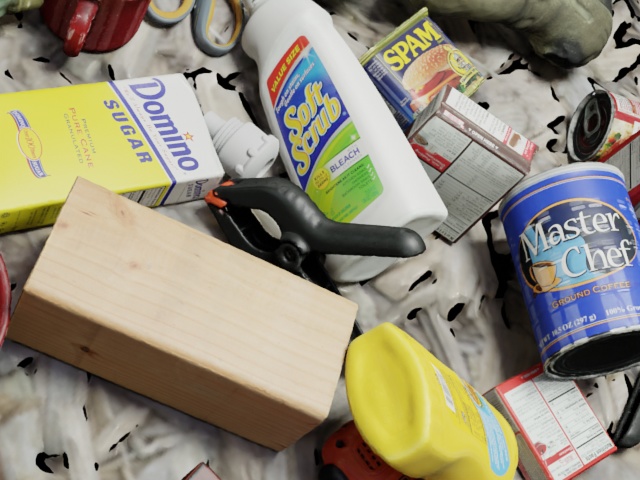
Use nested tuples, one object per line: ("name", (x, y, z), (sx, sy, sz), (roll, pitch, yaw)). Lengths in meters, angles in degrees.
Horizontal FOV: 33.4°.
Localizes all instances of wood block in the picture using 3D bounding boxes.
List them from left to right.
("wood block", (-0.092, 0.054, 0.714), (0.206, 0.091, 0.090), (25, 57, -12))

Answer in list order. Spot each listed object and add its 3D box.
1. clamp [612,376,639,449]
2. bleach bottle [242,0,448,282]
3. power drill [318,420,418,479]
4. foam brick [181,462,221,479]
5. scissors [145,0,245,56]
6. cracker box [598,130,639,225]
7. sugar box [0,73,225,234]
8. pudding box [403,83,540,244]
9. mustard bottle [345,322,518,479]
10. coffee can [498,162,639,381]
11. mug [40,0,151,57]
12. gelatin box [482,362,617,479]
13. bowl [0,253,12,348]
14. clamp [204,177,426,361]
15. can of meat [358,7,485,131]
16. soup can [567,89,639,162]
("clamp", (0.296, 0.086, 0.909), (0.209, 0.036, 0.164), (-5, 67, -23))
("bleach bottle", (-0.002, -0.097, 0.839), (0.067, 0.103, 0.251), (2, 54, -54))
("power drill", (0.022, 0.236, 0.697), (0.187, 0.057, 0.184), (-34, 83, -36))
("foam brick", (-0.088, 0.189, 0.671), (0.051, 0.053, 0.078), (44, 57, 1))
("scissors", (-0.105, -0.245, 0.904), (0.096, 0.016, 0.202), (6, 63, -24))
("cracker box", (0.335, -0.047, 0.887), (0.164, 0.214, 0.072), (17, 60, -16))
("sugar box", (-0.166, -0.065, 0.768), (0.175, 0.048, 0.093), (-14, 72, -28))
("pudding box", (0.104, -0.058, 0.847), (0.090, 0.114, 0.039), (33, 52, -7))
("mustard bottle", (0.090, 0.132, 0.736), (0.191, 0.058, 0.096), (38, 25, -48))
("coffee can", (0.205, 0.025, 0.827), (0.102, 0.103, 0.140), (1, 62, -24))
("mug", (-0.169, -0.187, 0.806), (0.093, 0.082, 0.117), (19, 59, -15))
("gelatin box", (0.177, 0.144, 0.829), (0.073, 0.030, 0.089), (-21, 74, -33))
("bowl", (-0.276, 0.043, 0.656), (0.162, 0.055, 0.162), (11, 61, -20))
("clamp", (-0.005, 0.001, 0.767), (0.171, 0.120, 0.039), (40, 30, 10))
("can of meat", (0.081, -0.136, 0.912), (0.084, 0.058, 0.102), (48, 56, 1))
("soup can", (0.288, -0.091, 0.977), (0.102, 0.069, 0.068), (15, 60, -18))
